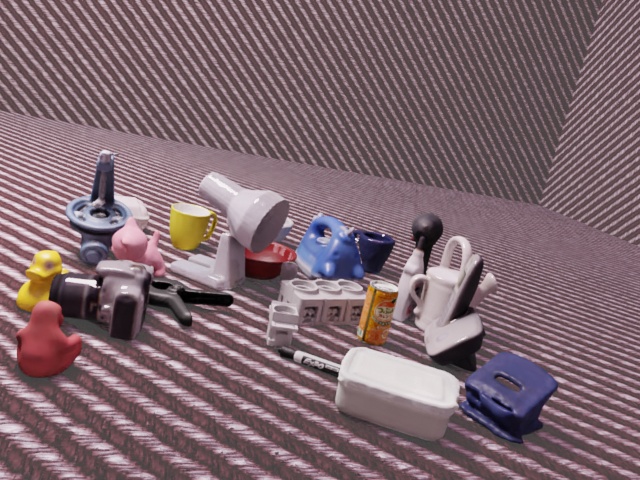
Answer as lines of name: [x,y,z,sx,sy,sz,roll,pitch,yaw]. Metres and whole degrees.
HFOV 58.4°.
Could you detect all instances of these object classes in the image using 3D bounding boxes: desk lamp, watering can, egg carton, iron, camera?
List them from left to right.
camera: [-0.332,0.075,0.880,0.137,0.101,0.143,9,15,-12]
egg carton: [-0.479,-0.063,1.340,0.151,0.069,0.107,5,16,-26]
desk lamp: [-0.175,-0.014,1.119,0.202,0.213,0.118,18,16,20]
iron: [0.012,0.005,1.340,0.119,0.141,0.257,4,17,-28]
watering can: [0.263,0.087,1.131,0.173,0.194,0.100,2,18,-35]

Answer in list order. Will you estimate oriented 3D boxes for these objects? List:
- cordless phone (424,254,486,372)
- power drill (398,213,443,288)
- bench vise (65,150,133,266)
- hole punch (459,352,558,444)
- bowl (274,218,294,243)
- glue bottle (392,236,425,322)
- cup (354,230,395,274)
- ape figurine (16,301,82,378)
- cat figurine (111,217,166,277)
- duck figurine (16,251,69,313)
cordless phone: [0.249,0.122,1.007,0.094,0.185,0.147,12,15,2]
power drill: [0.222,0.037,1.258,0.075,0.208,0.230,15,15,12]
bench vise: [-0.445,-0.080,1.136,0.122,0.220,0.206,1,18,-36]
hole punch: [0.274,0.224,0.830,0.101,0.091,0.108,-1,20,-41]
bowl: [-0.154,-0.025,1.450,0.167,0.075,0.167,11,15,-3]
glue bottle: [0.185,0.075,1.153,0.037,0.173,0.078,19,16,25]
cup: [0.122,0.030,1.426,0.117,0.095,0.092,22,18,34]
ape figurine: [-0.343,0.120,0.720,0.077,0.092,0.076,14,15,7]
cat figurine: [-0.340,0.015,1.066,0.067,0.118,0.128,17,16,20]
duck figurine: [-0.427,0.057,0.900,0.077,0.086,0.104,13,15,5]
